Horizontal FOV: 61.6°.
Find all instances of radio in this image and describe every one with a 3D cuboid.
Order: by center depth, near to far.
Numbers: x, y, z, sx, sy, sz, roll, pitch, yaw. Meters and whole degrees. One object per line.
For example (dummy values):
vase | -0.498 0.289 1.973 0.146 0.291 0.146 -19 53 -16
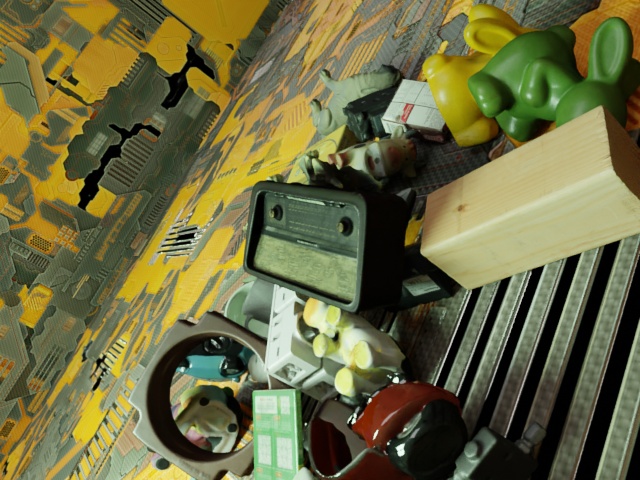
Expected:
radio | -0.001 -0.002 0.663 0.230 0.073 0.131 13 100 47

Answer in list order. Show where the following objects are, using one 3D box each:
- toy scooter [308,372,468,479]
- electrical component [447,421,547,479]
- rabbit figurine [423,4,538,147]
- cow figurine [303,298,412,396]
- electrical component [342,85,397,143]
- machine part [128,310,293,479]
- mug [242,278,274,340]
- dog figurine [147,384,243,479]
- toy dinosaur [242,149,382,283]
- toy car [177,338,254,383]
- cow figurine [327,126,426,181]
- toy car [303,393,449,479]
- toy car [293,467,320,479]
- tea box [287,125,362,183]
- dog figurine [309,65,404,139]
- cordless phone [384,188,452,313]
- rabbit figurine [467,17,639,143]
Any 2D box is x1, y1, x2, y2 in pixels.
toy scooter | 0.043 0.188 0.497 0.184 0.075 0.135 -46 24 2
electrical component | 0.144 0.182 0.441 0.094 0.063 0.021 -52 24 5
rabbit figurine | 0.239 -0.234 0.726 0.173 0.162 0.122 -15 31 31
cow figurine | 0.045 0.119 0.645 0.068 0.098 0.167 -63 32 15
electrical component | 0.111 -0.232 0.983 0.115 0.058 0.134 -26 26 -2
machine part | -0.147 0.220 0.767 0.201 0.202 0.087 -60 -11 -10
mug | -0.064 0.110 0.849 0.080 0.107 0.109 108 -174 -55
dog figurine | -0.225 0.304 0.917 0.191 0.108 0.219 -58 22 -4
toy dinosaur | -0.020 0.000 0.887 0.131 0.192 0.404 -23 -29 -36
toy car | -0.187 0.209 0.958 0.109 0.162 0.102 -97 3 -47
cow figurine | 0.091 -0.130 0.896 0.127 0.085 0.195 -21 8 -7
toy car | 0.057 0.221 0.567 0.089 0.053 0.202 -57 28 -16
toy car | 0.023 0.296 0.507 0.056 0.073 0.202 -56 24 1
tea box | 0.011 -0.153 1.106 0.170 0.068 0.098 -24 38 48
dog figurine | 0.082 -0.273 1.114 0.191 0.121 0.172 21 111 48
cordless phone | 0.122 -0.008 0.707 0.147 0.088 0.184 -26 33 48
rabbit figurine | 0.283 -0.159 0.605 0.159 0.121 0.170 -41 46 14
